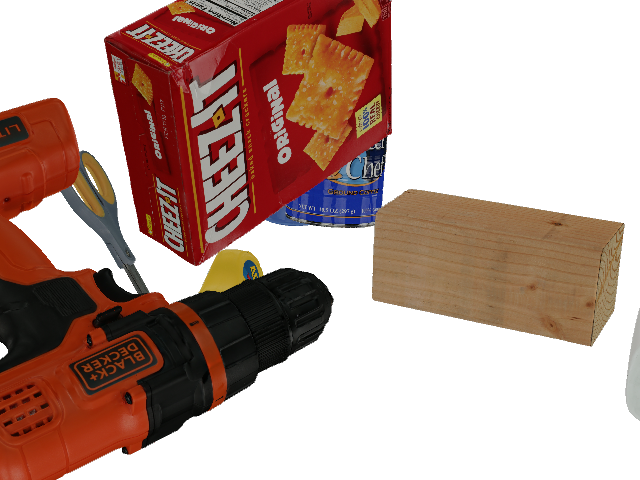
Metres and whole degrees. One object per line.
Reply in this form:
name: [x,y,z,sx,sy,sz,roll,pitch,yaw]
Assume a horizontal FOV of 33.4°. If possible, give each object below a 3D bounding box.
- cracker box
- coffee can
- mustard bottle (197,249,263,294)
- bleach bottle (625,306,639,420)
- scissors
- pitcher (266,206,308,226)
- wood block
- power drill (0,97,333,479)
cracker box: [-0.038,-0.105,0.759,0.072,0.164,0.213,30,50,32]
coffee can: [0.018,-0.092,1.108,0.103,0.140,0.103,4,12,-1]
mustard bottle: [-0.099,0.065,1.158,0.058,0.096,0.191,1,29,8]
bleach bottle: [0.281,0.056,0.760,0.103,0.068,0.250,11,22,19]
scissors: [-0.177,0.000,0.951,0.016,0.201,0.096,-27,22,12]
pitcher: [-0.018,-0.143,1.342,0.144,0.243,0.149,-3,26,-22]
wood block: [0.159,0.019,0.973,0.206,0.090,0.090,11,22,25]
power drill: [-0.111,0.013,0.512,0.184,0.057,0.188,-23,56,-31]
